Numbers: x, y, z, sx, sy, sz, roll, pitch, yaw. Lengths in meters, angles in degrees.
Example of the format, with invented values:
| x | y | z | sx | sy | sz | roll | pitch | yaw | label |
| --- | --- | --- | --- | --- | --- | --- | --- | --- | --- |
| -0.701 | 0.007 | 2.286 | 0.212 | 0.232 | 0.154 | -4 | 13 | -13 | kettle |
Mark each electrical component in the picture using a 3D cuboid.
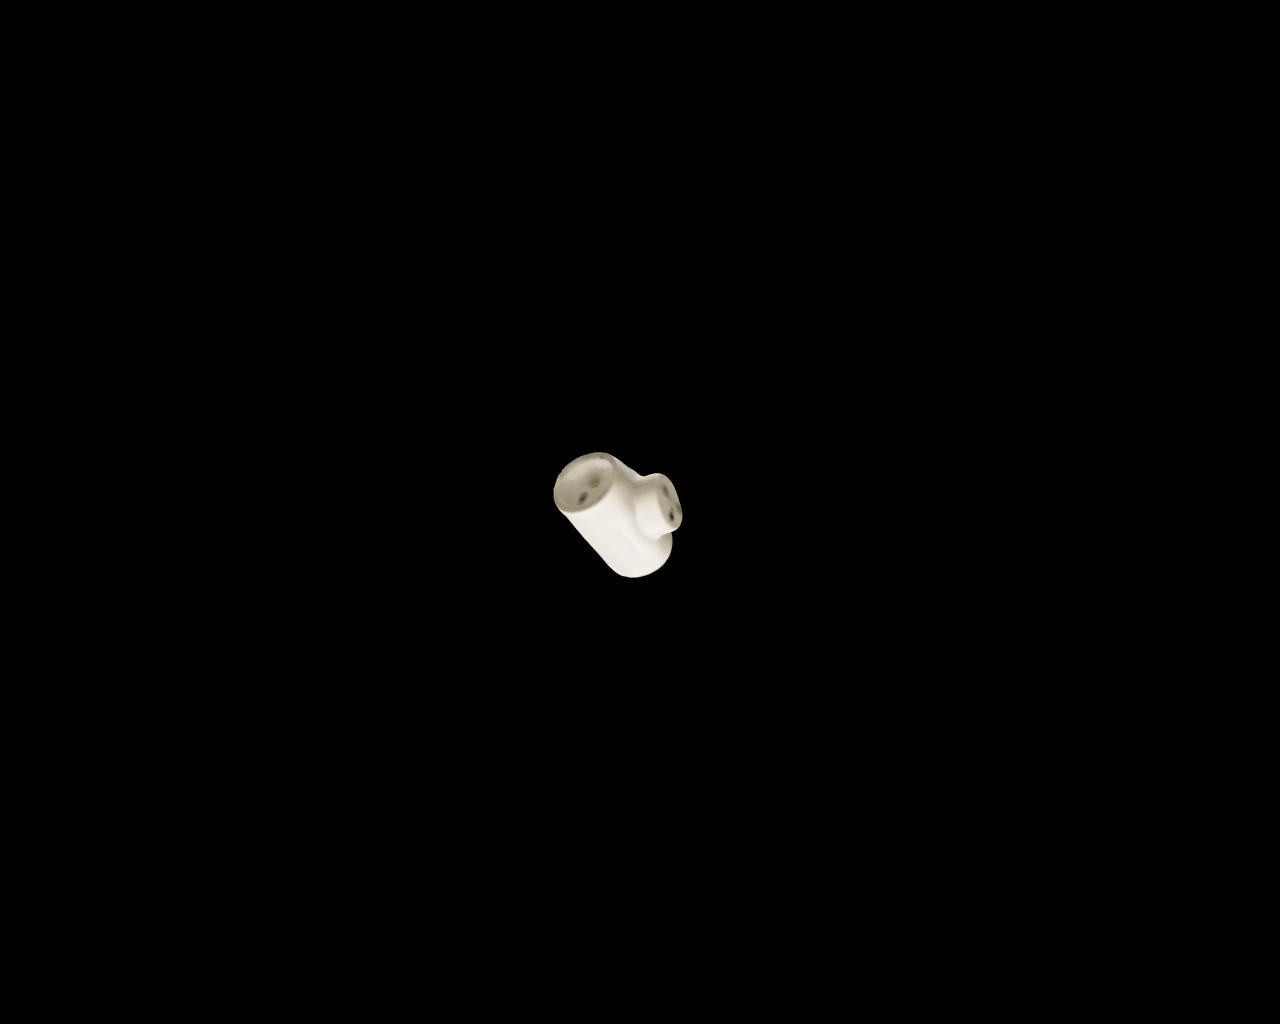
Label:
| x | y | z | sx | sy | sz | roll | pitch | yaw | label |
| --- | --- | --- | --- | --- | --- | --- | --- | --- | --- |
| 0.001 | -0.003 | 0.650 | 0.079 | 0.043 | 0.077 | -17 | -41 | 21 | electrical component |
